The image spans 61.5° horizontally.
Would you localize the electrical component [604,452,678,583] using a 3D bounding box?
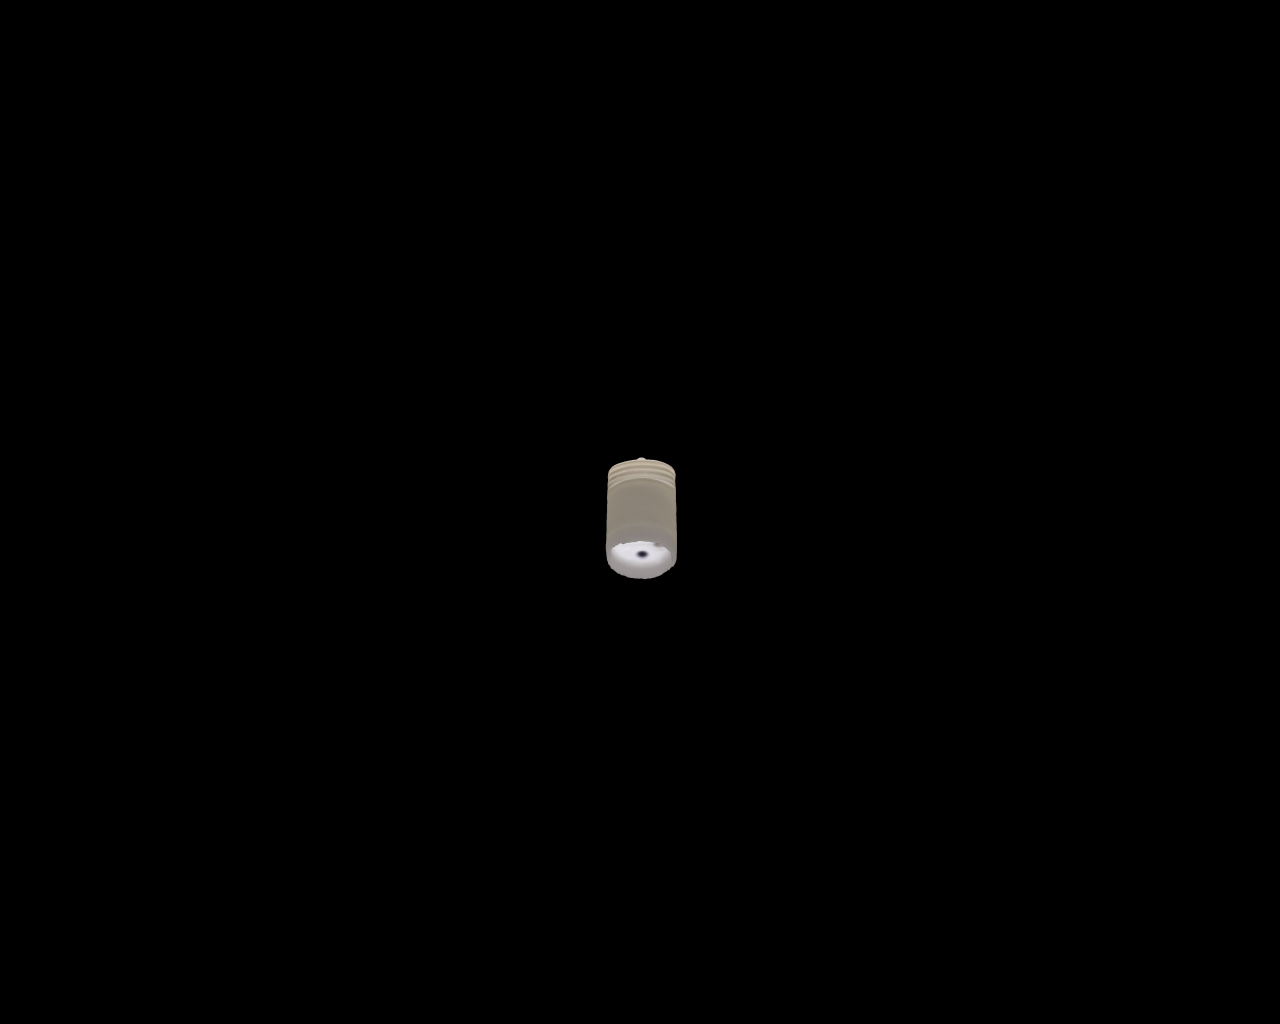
[{"bbox_3d":[0.001,-0.003,0.650,0.043,0.081,0.043,0,-37,0],"label":"electrical component"}]
